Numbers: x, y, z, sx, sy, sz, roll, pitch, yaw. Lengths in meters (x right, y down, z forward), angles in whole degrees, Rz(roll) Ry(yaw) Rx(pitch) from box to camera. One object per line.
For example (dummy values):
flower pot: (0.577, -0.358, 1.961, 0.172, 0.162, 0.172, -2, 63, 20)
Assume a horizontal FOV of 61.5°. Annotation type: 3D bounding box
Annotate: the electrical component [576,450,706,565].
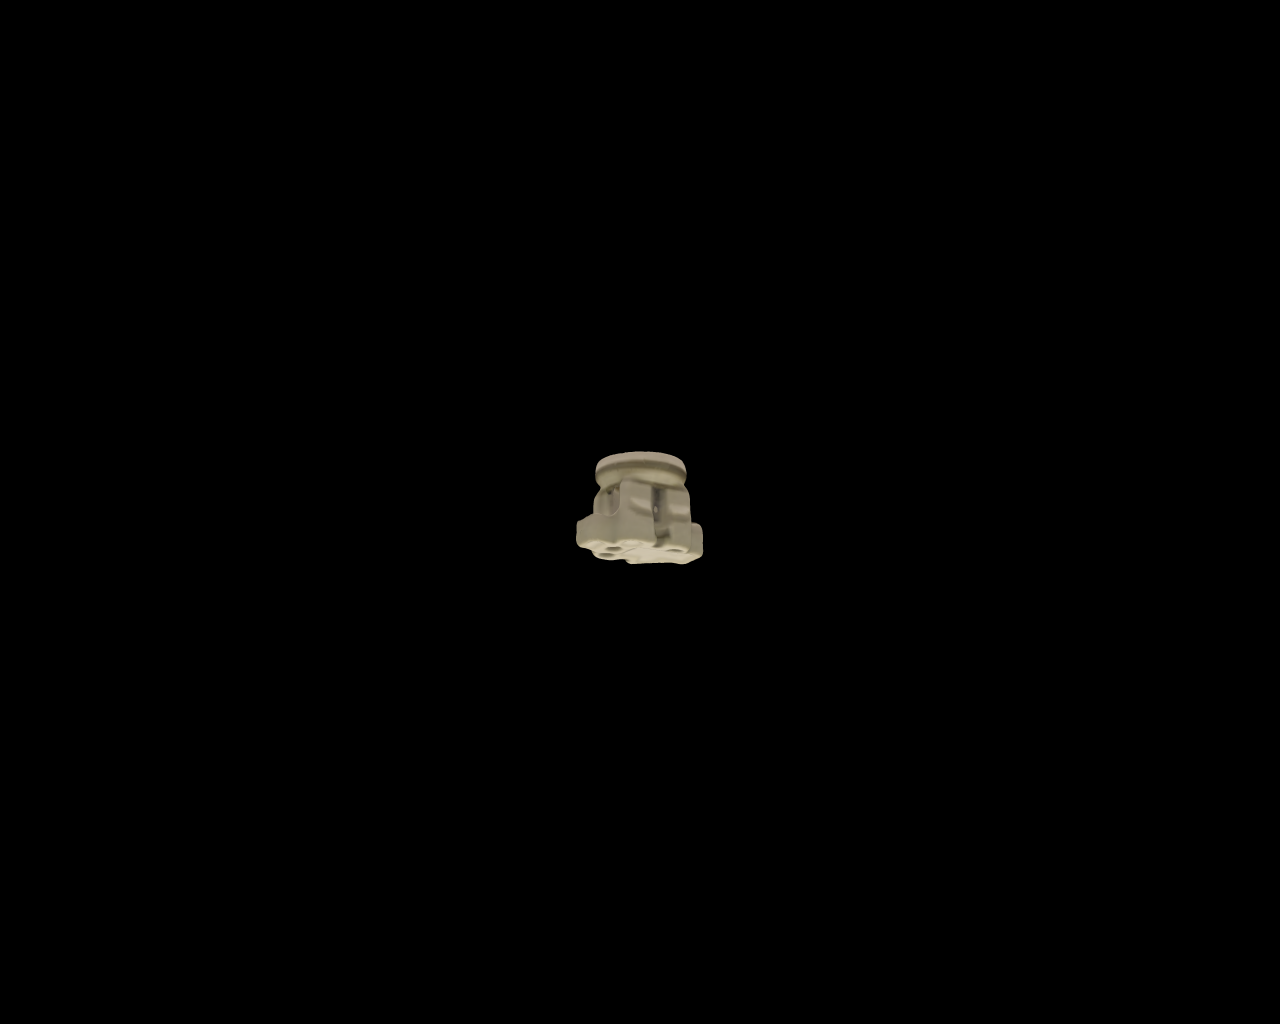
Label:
electrical component: (0.001, -0.003, 0.650, 0.078, 0.057, 0.058, 9, -19, -29)
